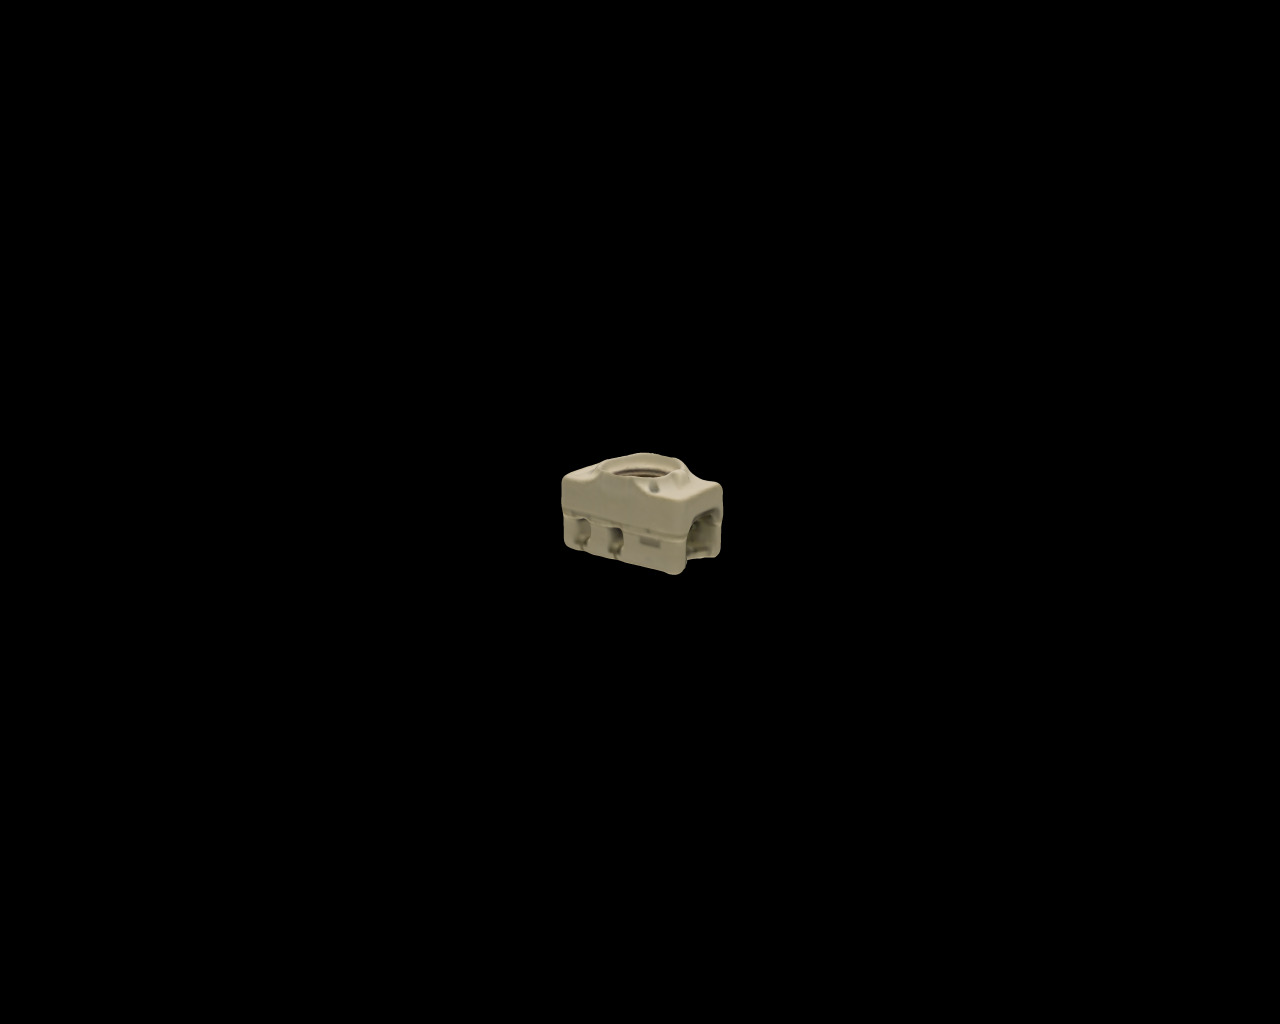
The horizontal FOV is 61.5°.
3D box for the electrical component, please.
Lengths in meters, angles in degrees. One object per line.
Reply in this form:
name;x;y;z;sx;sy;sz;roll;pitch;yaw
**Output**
electrical component;0.001;-0.003;0.650;0.089;0.055;0.050;14;22;36
